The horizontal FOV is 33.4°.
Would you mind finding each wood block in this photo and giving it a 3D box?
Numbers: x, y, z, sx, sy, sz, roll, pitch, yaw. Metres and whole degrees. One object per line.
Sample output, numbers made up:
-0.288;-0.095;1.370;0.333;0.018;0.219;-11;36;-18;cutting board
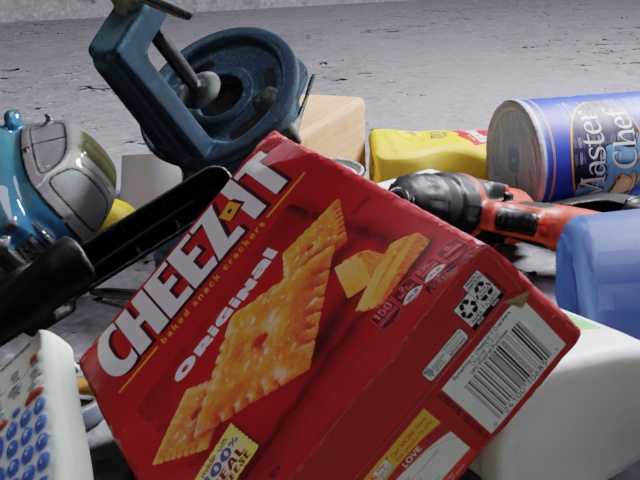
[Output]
-0.033;-0.064;0.933;0.090;0.091;0.205;5;19;20;wood block

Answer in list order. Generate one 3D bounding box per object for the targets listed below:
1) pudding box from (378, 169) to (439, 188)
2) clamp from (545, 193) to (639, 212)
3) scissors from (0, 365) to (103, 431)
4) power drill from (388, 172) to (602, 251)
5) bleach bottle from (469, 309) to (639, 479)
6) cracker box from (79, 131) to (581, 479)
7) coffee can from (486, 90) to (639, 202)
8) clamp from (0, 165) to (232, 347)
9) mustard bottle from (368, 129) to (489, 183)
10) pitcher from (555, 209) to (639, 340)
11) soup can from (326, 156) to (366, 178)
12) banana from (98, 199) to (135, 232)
0.085;-0.025;0.885;0.113;0.039;0.090;-18;24;-36;pudding box
0.261;-0.018;0.843;0.172;0.039;0.120;8;19;28;clamp
-0.155;0.109;0.534;0.096;0.016;0.202;-4;19;-8;scissors
0.158;-0.010;0.745;0.188;0.057;0.184;15;8;35;power drill
0.047;0.045;0.551;0.102;0.068;0.251;-8;20;-32;bleach bottle
-0.014;0.049;0.476;0.164;0.072;0.214;-50;30;-3;cracker box
0.228;-0.075;0.919;0.140;0.103;0.103;-6;19;-15;coffee can
-0.147;0.026;0.589;0.210;0.036;0.164;-30;3;34;clamp
0.143;-0.076;1.004;0.191;0.058;0.096;-1;17;0;mustard bottle
0.250;0.039;0.545;0.243;0.145;0.149;-3;-13;6;pitcher
-0.005;0.001;0.705;0.068;0.102;0.068;1;19;-1;soup can
-0.229;-0.016;0.887;0.198;0.037;0.069;2;18;11;banana
